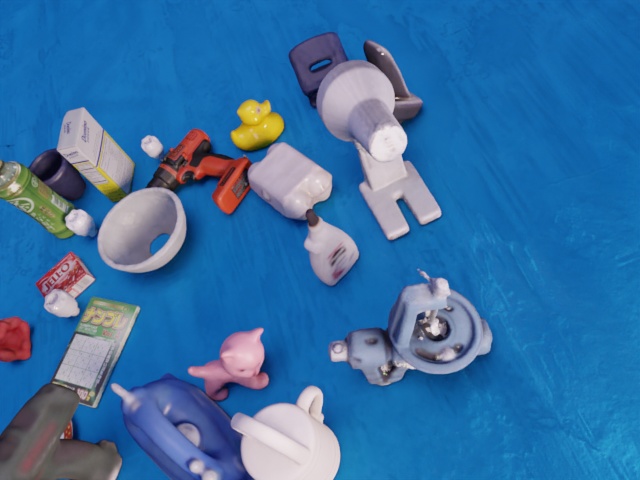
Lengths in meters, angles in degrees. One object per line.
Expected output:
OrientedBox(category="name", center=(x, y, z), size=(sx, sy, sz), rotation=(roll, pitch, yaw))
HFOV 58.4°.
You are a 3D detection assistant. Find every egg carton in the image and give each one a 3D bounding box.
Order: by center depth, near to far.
OrientedBox(category="egg carton", center=(-0.055, -0.102, 0.993), size=(0.150, 0.070, 0.107), rotation=(37, 78, 31))

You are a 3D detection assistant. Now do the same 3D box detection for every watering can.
OrientedBox(category="watering can", center=(-0.049, 0.264, 0.711), size=(0.100, 0.194, 0.173), rotation=(-1, 62, 18))

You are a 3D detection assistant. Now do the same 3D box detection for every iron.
OrientedBox(category="iron", center=(-0.180, 0.279, 0.778), size=(0.257, 0.142, 0.119), rotation=(30, 75, 30))

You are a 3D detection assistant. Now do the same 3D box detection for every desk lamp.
OrientedBox(category="desk lamp", center=(0.092, -0.143, 0.880), size=(0.118, 0.214, 0.203), rotation=(-28, 57, 2))

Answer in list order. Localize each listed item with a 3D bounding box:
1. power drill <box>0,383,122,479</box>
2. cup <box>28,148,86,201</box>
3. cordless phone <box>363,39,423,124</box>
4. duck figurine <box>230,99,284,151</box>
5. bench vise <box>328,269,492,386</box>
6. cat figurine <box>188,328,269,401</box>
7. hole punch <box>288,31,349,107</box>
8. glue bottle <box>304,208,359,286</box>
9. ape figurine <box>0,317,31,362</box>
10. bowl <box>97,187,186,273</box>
OrientedBox(category="power drill", center=(-0.374, 0.322, 0.781), size=(0.075, 0.209, 0.230), rotation=(7, 65, 23))
OrientedBox(category="cup", center=(-0.529, -0.119, 1.149), size=(0.117, 0.095, 0.091), rotation=(-12, 59, 13))
OrientedBox(category="cordless phone", center=(0.092, -0.285, 0.976), size=(0.147, 0.185, 0.094), rotation=(37, 79, 32))
OrientedBox(category="duck figurine", center=(-0.127, -0.223, 1.076), size=(0.104, 0.086, 0.077), rotation=(-29, 57, 1))
OrientedBox(category="bench vise", center=(0.110, 0.123, 0.720), size=(0.207, 0.220, 0.121), rotation=(-30, 57, 1))
OrientedBox(category="cat figurine", center=(-0.129, 0.177, 0.833), size=(0.127, 0.118, 0.067), rotation=(-20, 57, 8))
OrientedBox(category="hole punch", center=(0.007, -0.324, 1.084), size=(0.108, 0.091, 0.101), rotation=(-23, 57, 5))
OrientedBox(category="glue bottle", center=(0.008, 0.003, 0.851), size=(0.037, 0.173, 0.078), rotation=(31, 75, 30))
OrientedBox(category="ape figurine", center=(-0.554, 0.167, 0.999), size=(0.076, 0.092, 0.078), rotation=(17, 68, 26))
OrientedBox(category="bowl", center=(-0.303, -0.007, 1.021), size=(0.167, 0.075, 0.167), rotation=(-8, 60, 14))
